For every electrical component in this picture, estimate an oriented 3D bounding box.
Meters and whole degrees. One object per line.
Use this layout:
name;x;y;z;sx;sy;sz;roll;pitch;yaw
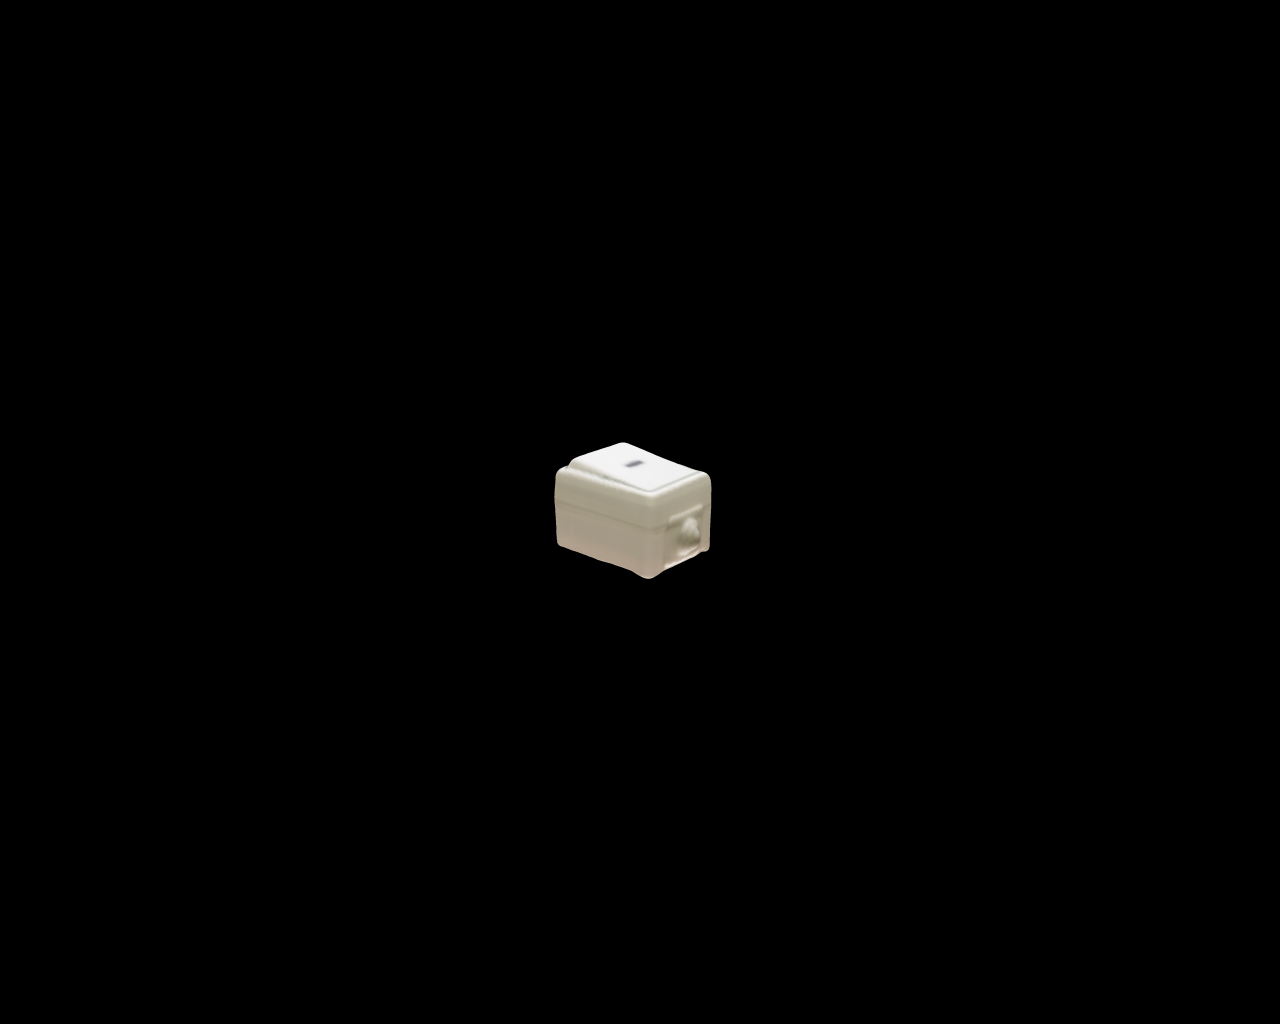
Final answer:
electrical component;0.001;-0.003;0.650;0.096;0.061;0.062;17;27;38
